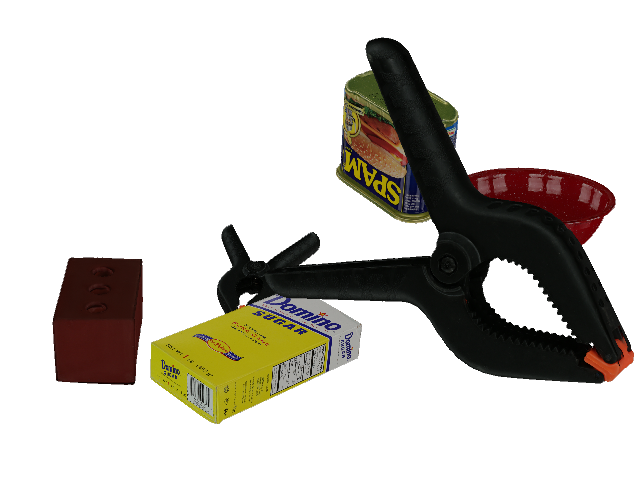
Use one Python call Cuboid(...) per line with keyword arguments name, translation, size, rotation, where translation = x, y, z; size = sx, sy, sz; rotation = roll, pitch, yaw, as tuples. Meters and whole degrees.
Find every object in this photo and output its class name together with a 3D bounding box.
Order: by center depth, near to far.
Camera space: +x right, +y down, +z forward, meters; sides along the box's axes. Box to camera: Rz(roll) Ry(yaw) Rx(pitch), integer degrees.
Cuboid(name="clamp", translation=(0.074, -0.001, 0.565), size=(0.210, 0.165, 0.036), rotation=(29, 25, 25))
Cuboid(name="foam brick", translation=(-0.148, 0.053, 0.717), size=(0.053, 0.051, 0.078), rotation=(2, 30, -7))
Cuboid(name="can of meat", translation=(0.060, -0.076, 0.834), size=(0.057, 0.084, 0.102), rotation=(-23, 42, -31))
Cuboid(name="sugar box", translation=(-0.056, 0.099, 0.963), size=(0.175, 0.048, 0.093), rotation=(-23, 38, -40))
Cuboid(name="bowl", translation=(0.209, -0.022, 1.066), size=(0.162, 0.055, 0.162), rotation=(-1, 23, 0))
Cuboid(name="clamp", translation=(-0.063, 0.039, 1.237), size=(0.120, 0.039, 0.171), rotation=(-5, 41, 8))
